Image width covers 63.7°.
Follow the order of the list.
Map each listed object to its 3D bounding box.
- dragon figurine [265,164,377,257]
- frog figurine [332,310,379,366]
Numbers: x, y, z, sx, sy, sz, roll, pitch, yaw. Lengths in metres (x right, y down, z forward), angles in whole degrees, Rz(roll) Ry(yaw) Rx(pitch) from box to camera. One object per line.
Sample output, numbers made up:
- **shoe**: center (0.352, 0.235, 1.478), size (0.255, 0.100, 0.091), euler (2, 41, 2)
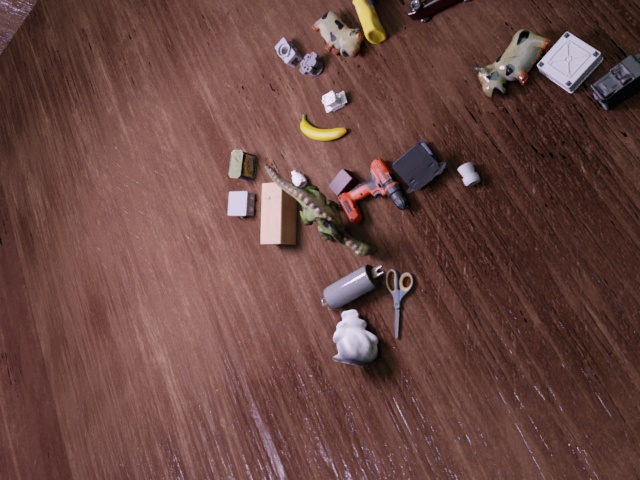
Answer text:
- **dragon figurine**: center (0.005, -0.077, 1.533), size (0.122, 0.406, 0.245), euler (-53, 21, 2)
- **frog figurine**: center (0.108, 0.289, 1.532), size (0.137, 0.121, 0.161), euler (8, 79, 0)
